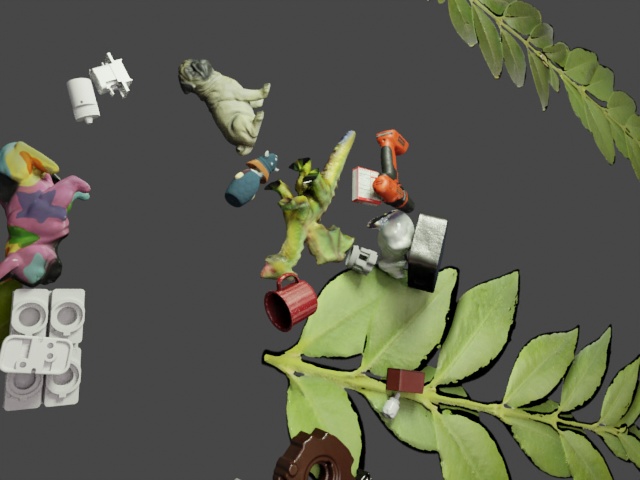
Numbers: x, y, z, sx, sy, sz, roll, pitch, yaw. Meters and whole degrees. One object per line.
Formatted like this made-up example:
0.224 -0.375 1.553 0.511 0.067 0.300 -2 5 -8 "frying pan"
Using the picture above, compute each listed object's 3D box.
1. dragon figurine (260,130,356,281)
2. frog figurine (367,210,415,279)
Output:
0.004 -0.060 1.195 0.417 0.122 0.239 -42 120 -30 "dragon figurine"
0.186 0.013 1.254 0.123 0.137 0.159 -28 94 -10 "frog figurine"
